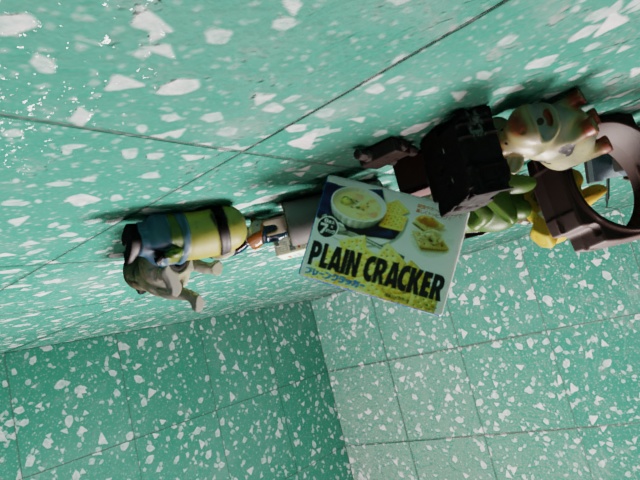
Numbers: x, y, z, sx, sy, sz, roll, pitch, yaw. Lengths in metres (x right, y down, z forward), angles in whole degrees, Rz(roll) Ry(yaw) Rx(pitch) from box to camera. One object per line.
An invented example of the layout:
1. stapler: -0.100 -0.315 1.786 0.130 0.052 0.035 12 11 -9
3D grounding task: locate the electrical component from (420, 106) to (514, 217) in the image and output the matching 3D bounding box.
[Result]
1. electrical component: 0.185 -0.095 0.708 0.058 0.115 0.134 -9 168 -14

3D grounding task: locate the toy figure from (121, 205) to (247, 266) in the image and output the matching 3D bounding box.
1. toy figure: -0.195 -0.006 0.794 0.180 0.082 0.089 -4 168 -34

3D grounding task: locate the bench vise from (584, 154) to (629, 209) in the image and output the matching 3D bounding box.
1. bench vise: 0.651 -0.154 1.035 0.241 0.129 0.223 -8 171 10

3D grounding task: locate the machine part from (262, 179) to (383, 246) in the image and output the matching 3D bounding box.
1. machine part: 0.026 -0.044 0.891 0.243 0.079 0.079 -14 171 -3

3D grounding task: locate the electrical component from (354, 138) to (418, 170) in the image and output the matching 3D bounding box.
1. electrical component: 0.089 -0.117 0.723 0.063 0.021 0.094 -22 167 38

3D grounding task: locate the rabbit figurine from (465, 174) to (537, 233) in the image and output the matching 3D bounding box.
1. rabbit figurine: 0.263 -0.074 0.882 0.170 0.121 0.159 28 178 -43

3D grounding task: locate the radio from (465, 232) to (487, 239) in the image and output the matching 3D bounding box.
1. radio: 0.383 -0.045 1.424 0.131 0.073 0.229 -15 170 4

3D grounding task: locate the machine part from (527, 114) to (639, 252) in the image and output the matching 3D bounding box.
1. machine part: 0.453 -0.092 0.854 0.201 0.201 0.087 -12 168 -12

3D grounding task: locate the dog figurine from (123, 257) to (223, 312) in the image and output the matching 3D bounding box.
1. dog figurine: -0.290 0.037 0.919 0.191 0.121 0.172 6 136 26

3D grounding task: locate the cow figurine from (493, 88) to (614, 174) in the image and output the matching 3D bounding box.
1. cow figurine: 0.302 -0.139 0.720 0.127 0.085 0.195 -30 159 34

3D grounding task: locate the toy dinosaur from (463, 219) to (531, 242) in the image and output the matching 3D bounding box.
1. toy dinosaur: 0.278 -0.062 1.120 0.472 0.105 0.198 -16 163 27

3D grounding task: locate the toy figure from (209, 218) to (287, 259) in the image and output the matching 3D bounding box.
1. toy figure: -0.131 -0.004 0.945 0.155 0.064 0.057 -16 161 18

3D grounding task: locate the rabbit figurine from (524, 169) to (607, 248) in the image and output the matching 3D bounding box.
1. rabbit figurine: 0.430 -0.058 0.984 0.162 0.122 0.173 -48 142 1
